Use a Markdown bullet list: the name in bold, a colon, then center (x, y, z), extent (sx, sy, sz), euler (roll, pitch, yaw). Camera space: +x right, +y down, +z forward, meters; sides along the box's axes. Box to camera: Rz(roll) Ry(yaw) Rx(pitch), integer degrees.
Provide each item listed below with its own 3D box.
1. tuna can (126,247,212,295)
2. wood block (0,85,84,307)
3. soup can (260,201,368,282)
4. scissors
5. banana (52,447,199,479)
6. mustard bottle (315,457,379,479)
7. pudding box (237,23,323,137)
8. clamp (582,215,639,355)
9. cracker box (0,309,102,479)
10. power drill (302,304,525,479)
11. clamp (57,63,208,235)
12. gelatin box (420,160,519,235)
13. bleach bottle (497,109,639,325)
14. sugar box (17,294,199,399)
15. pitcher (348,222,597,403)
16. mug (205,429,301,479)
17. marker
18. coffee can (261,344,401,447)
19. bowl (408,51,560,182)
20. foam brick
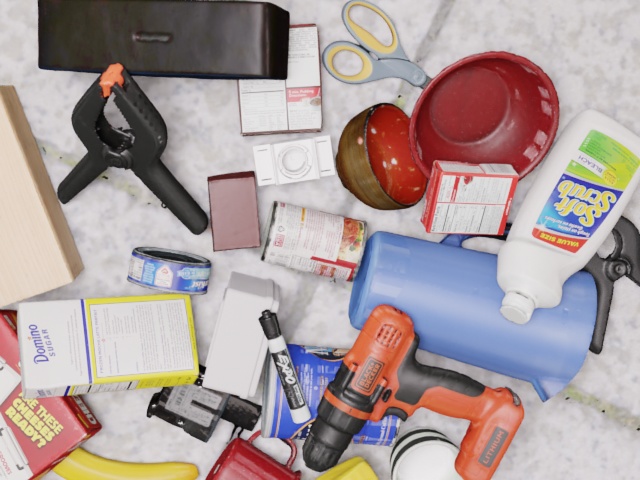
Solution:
- **tuna can**: center (-0.157, 0.032, 1.116), extent (0.086, 0.086, 0.034), euler (10, 96, -6)
- **wood block**: center (-0.324, -0.045, 1.088), extent (0.091, 0.090, 0.206), euler (-20, 100, -1)
- **soup can**: center (-0.007, 0.001, 1.132), extent (0.102, 0.068, 0.068), euler (13, 98, -6)
- **scissors**: center (0.084, -0.166, 1.137), extent (0.096, 0.016, 0.201), euler (-43, 102, -1)
- **banana**: center (-0.234, 0.244, 1.167), extent (0.197, 0.037, 0.070), euler (25, 98, -8)
- **mustard bottle**: center (0.055, 0.335, 1.139), extent (0.096, 0.058, 0.191), euler (-32, 96, -7)
- **pudding box**: center (-0.043, -0.167, 1.117), extent (0.090, 0.039, 0.113), euler (-3, 96, -1)
- **clamp**: center (0.337, 0.032, 1.180), extent (0.120, 0.039, 0.171), euler (-15, 99, -9)
- **cracker box**: center (-0.364, 0.200, 1.119), extent (0.214, 0.072, 0.164), euler (-38, 85, 2)
- **power drill**: center (0.094, 0.179, 1.069), extent (0.187, 0.057, 0.184), euler (26, 99, -9)
- **clamp**: center (-0.183, -0.083, 1.047), extent (0.164, 0.210, 0.036), euler (16, 53, 2)
- **gelatin box**: center (0.155, -0.044, 1.115), extent (0.089, 0.030, 0.073), euler (2, 121, -13)
- **bleach bottle**: center (0.253, -0.015, 1.089), extent (0.102, 0.068, 0.250), euler (34, 62, -3)
- **sugar box**: center (-0.217, 0.107, 1.092), extent (0.176, 0.048, 0.093), euler (-3, 67, -18)
- **pitcher**: center (0.160, 0.060, 1.134), extent (0.242, 0.149, 0.145), euler (15, 113, -4)
- **mug**: center (-0.072, 0.259, 1.162), extent (0.081, 0.093, 0.117), euler (34, 78, -4)
- **marker**: center (-0.036, 0.126, 1.065), extent (0.020, 0.020, 0.121), euler (-18, 104, -2)
- **coffee can**: center (0.011, 0.165, 1.142), extent (0.140, 0.103, 0.103), euler (5, 99, -6)
- **bowl**: center (0.165, -0.129, 1.117), extent (0.162, 0.055, 0.162), euler (-5, 121, -9)
- **foam brick**: center (-0.091, -0.031, 1.127), extent (0.051, 0.053, 0.078), euler (-5, 99, -4)
